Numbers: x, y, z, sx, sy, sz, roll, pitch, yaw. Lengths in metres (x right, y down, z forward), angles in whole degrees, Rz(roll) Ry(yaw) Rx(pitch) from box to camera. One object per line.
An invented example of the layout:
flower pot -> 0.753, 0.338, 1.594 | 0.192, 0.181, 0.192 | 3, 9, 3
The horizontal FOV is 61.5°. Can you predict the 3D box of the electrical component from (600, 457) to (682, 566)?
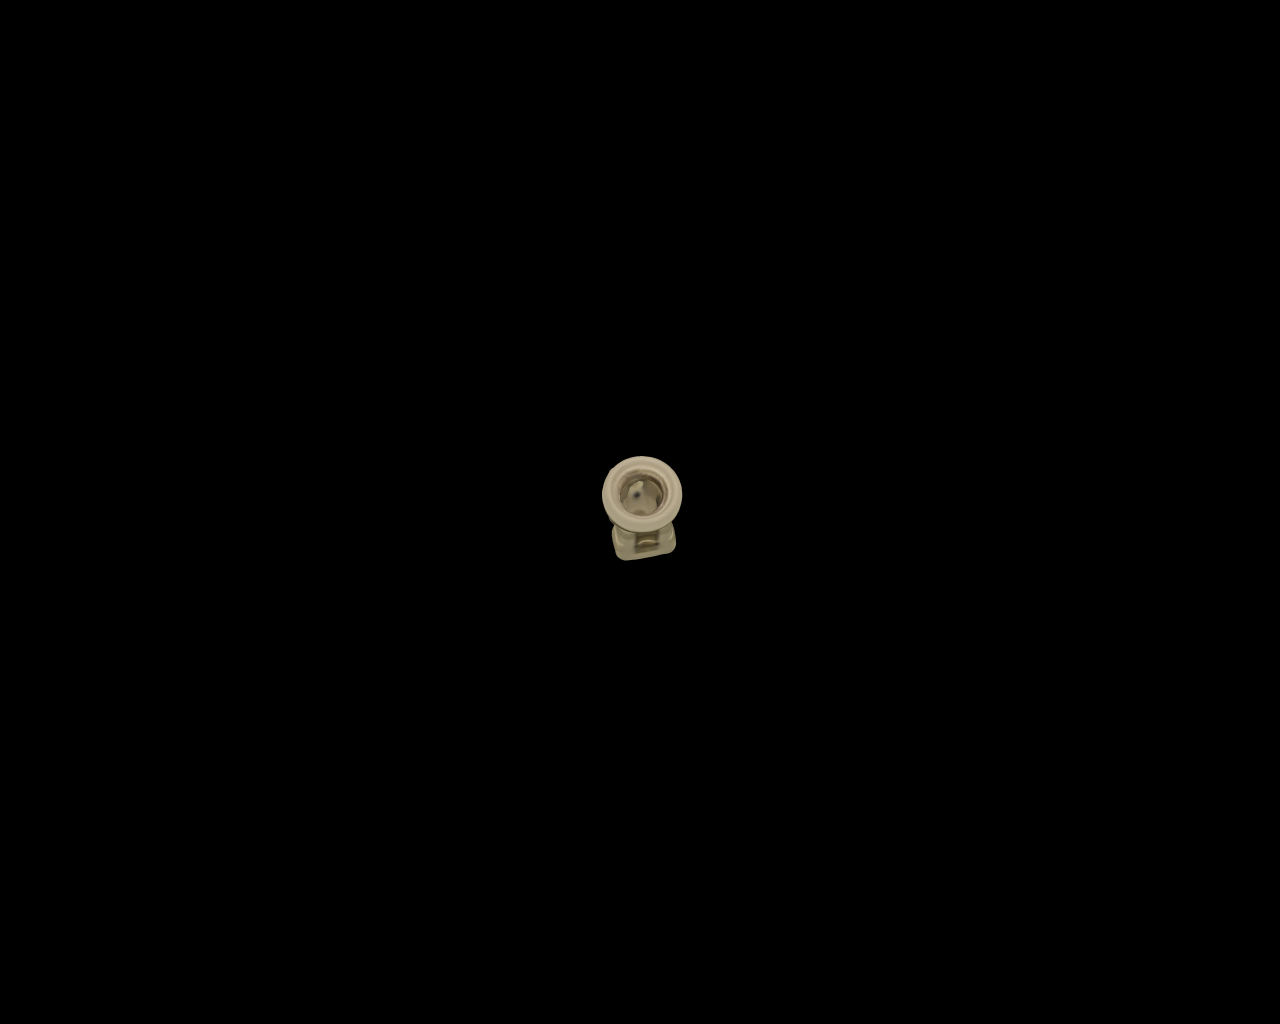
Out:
electrical component -> 0.001, -0.003, 0.650 | 0.048, 0.066, 0.055 | -11, -24, -5
